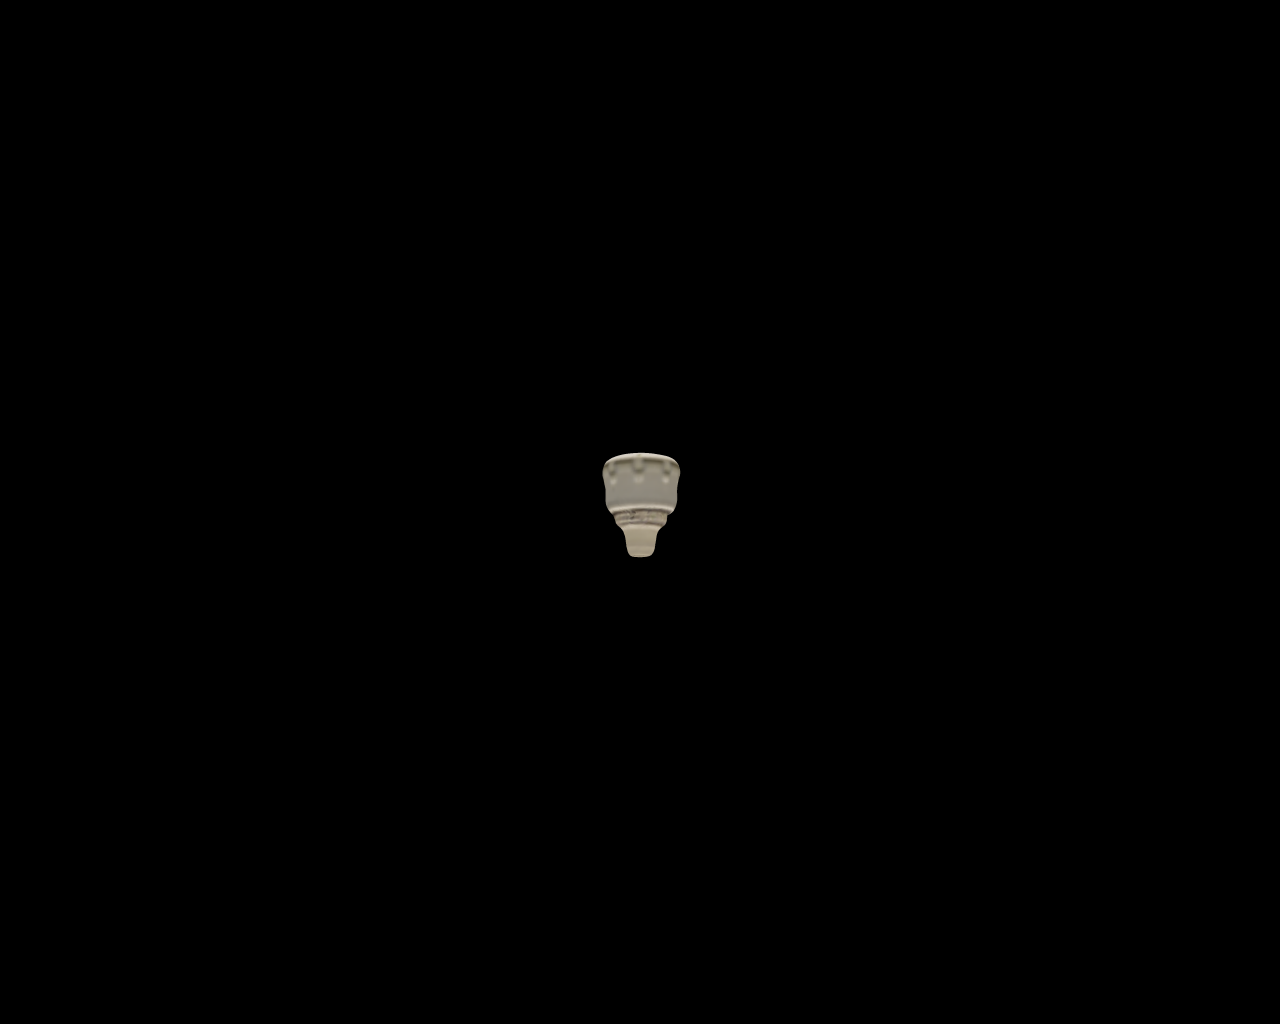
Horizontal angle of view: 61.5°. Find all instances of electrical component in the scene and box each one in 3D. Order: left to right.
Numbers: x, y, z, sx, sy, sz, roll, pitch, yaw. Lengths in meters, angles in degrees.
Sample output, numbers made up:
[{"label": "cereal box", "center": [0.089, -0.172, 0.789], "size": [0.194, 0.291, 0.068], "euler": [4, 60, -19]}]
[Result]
[{"label": "electrical component", "center": [0.001, -0.003, 0.650], "size": [0.048, 0.062, 0.048], "euler": [0, -11, 0]}]
